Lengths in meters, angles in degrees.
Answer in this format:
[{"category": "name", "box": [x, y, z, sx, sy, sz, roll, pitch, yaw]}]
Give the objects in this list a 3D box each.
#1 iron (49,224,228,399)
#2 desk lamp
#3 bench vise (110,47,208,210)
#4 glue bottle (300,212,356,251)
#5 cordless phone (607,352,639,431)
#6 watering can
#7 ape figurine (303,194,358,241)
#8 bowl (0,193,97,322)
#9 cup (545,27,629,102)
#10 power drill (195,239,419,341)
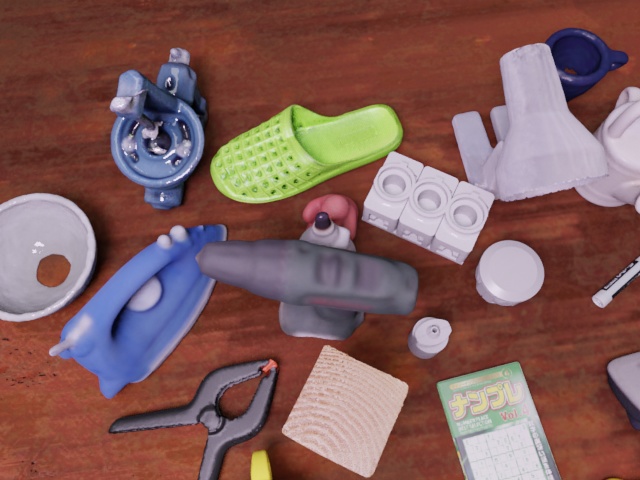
[{"category": "iron", "box": [-0.212, 0.057, 0.694, 0.118, 0.141, 0.258, 35, 75, 12]}, {"category": "desk lamp", "box": [0.248, -0.124, 0.709, 0.118, 0.213, 0.203, -11, 71, -3]}, {"category": "bench vise", "box": [-0.216, -0.167, 0.730, 0.121, 0.220, 0.207, -11, 71, -2]}, {"category": "glue bottle", "box": [0.006, 0.002, 0.692, 0.078, 0.173, 0.037, 7, 71, 4]}, {"category": "cordless phone", "box": [0.421, 0.153, 0.625, 0.147, 0.185, 0.094, -14, 71, -3]}, {"category": "watering can", "box": [0.400, -0.116, 0.714, 0.101, 0.194, 0.173, -17, 71, -5]}, {"category": "ape figurine", "box": [0.018, -0.032, 0.746, 0.076, 0.092, 0.077, -36, 74, -10]}, {"category": "bowl", "box": [-0.361, 0.028, 0.742, 0.167, 0.075, 0.167, 0, 71, 1]}, {"category": "cup", "box": [0.359, -0.235, 0.809, 0.117, 0.095, 0.091, -2, 71, 1]}, {"category": "power drill", "box": [-0.009, 0.058, 0.654, 0.229, 0.208, 0.075, 4, 71, 3]}]
